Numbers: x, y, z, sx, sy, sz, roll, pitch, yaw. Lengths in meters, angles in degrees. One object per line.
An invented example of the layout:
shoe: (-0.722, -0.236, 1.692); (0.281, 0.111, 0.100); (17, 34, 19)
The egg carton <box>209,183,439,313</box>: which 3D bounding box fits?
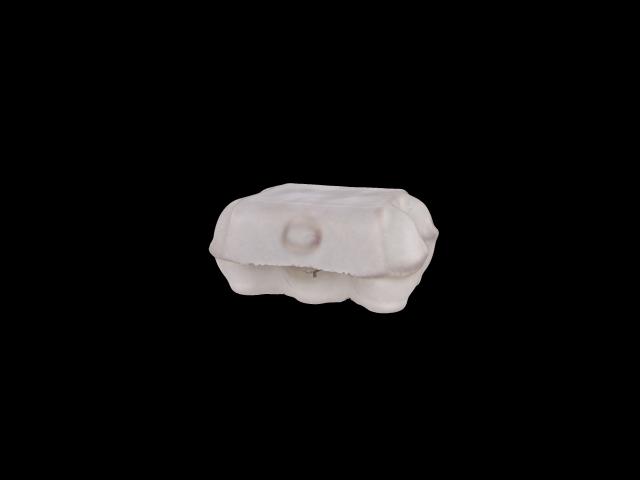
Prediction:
egg carton: (0.004, 0.001, 0.400); (0.150, 0.069, 0.107); (5, 15, 18)
